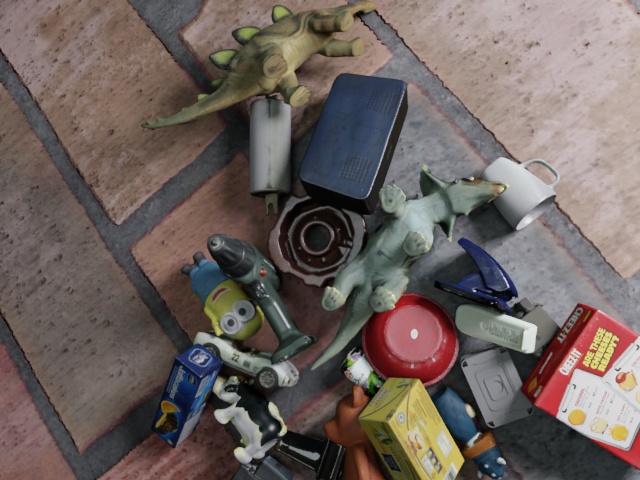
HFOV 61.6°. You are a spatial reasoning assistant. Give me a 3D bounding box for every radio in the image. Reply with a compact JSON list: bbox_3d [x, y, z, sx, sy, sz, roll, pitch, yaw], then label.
[{"bbox_3d":[0.059,-0.168,0.915,0.131,0.073,0.229,15,72,16],"label":"radio"}]

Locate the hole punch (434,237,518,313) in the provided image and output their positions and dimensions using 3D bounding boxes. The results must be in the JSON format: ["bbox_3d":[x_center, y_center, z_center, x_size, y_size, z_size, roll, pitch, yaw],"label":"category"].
[{"bbox_3d":[0.257,0.059,0.845,0.116,0.142,0.092,23,88,27],"label":"hole punch"}]

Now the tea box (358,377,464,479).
[{"bbox_3d":[0.143,0.308,0.829,0.068,0.098,0.169,-16,107,48],"label":"tea box"}]

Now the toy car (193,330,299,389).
[{"bbox_3d":[-0.131,0.211,0.958,0.202,0.073,0.056,18,91,16],"label":"toy car"}]

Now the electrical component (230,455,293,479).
[{"bbox_3d":[-0.107,0.449,0.941,0.115,0.058,0.134,33,94,13],"label":"electrical component"}]

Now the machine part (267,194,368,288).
[{"bbox_3d":[-0.002,-0.003,0.954,0.180,0.056,0.179,-1,84,14],"label":"machine part"}]

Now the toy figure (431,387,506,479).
[{"bbox_3d":[0.241,0.309,0.861,0.058,0.064,0.154,-34,80,-29],"label":"toy figure"}]

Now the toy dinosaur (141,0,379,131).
[{"bbox_3d":[-0.092,-0.307,0.937,0.471,0.104,0.199,-36,44,-15],"label":"toy dinosaur"}]

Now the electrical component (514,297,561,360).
[{"bbox_3d":[0.345,0.141,0.851,0.078,0.045,0.102,-45,75,-1],"label":"electrical component"}]

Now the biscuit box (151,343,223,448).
[{"bbox_3d":[-0.237,0.274,0.947,0.063,0.059,0.202,34,121,15],"label":"biscuit box"}]

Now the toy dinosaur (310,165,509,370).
[{"bbox_3d":[0.116,0.030,0.871,0.131,0.192,0.404,43,110,17],"label":"toy dinosaur"}]

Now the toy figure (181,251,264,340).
[{"bbox_3d":[-0.173,0.101,0.979,0.180,0.089,0.082,44,110,23],"label":"toy figure"}]

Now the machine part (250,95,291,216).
[{"bbox_3d":[-0.091,-0.165,0.980,0.079,0.079,0.243,-3,85,15],"label":"machine part"}]

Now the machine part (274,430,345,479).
[{"bbox_3d":[-0.020,0.368,0.935,0.139,0.039,0.084,21,95,14],"label":"machine part"}]

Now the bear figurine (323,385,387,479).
[{"bbox_3d":[0.043,0.342,0.858,0.132,0.120,0.196,-15,71,-1],"label":"bear figurine"}]

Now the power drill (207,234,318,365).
[{"bbox_3d":[-0.094,0.097,0.873,0.086,0.232,0.207,-38,74,1],"label":"power drill"}]

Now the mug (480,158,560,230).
[{"bbox_3d":[0.319,-0.089,0.864,0.109,0.080,0.107,-45,67,12],"label":"mug"}]

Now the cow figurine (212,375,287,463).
[{"bbox_3d":[-0.129,0.291,0.939,0.098,0.068,0.167,-45,59,13],"label":"cow figurine"}]
